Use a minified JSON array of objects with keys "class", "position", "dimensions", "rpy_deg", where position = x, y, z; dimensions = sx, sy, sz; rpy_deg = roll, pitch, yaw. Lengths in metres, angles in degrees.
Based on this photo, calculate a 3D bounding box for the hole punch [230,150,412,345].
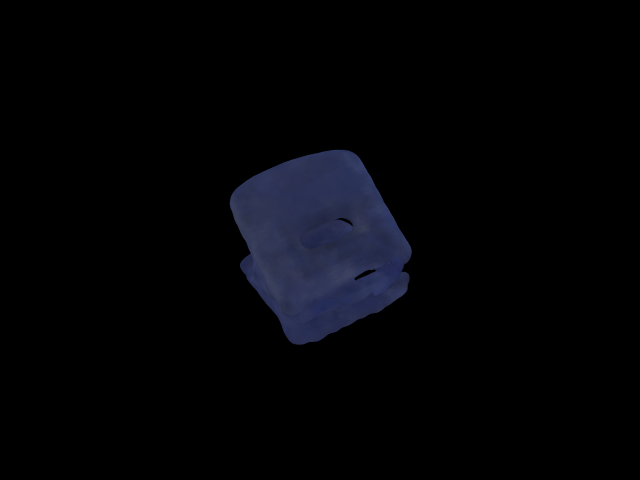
[{"class":"hole punch","position":[0.004,0.001,0.400],"dimensions":[0.109,0.091,0.100],"rpy_deg":[-24,50,-22]}]
